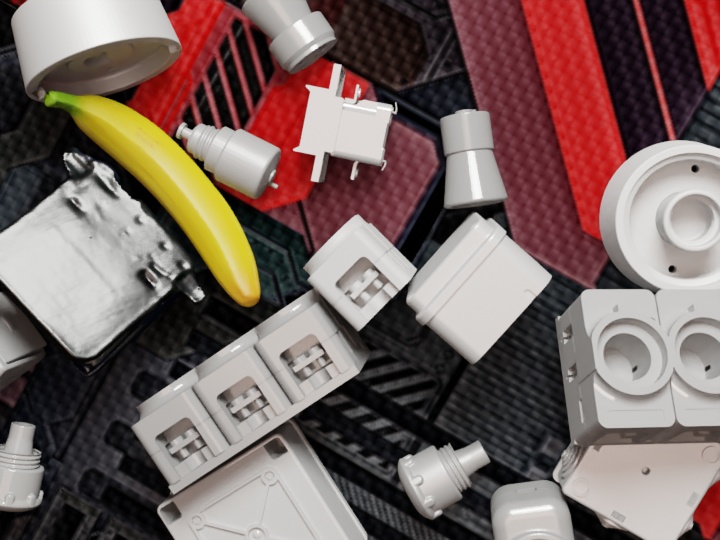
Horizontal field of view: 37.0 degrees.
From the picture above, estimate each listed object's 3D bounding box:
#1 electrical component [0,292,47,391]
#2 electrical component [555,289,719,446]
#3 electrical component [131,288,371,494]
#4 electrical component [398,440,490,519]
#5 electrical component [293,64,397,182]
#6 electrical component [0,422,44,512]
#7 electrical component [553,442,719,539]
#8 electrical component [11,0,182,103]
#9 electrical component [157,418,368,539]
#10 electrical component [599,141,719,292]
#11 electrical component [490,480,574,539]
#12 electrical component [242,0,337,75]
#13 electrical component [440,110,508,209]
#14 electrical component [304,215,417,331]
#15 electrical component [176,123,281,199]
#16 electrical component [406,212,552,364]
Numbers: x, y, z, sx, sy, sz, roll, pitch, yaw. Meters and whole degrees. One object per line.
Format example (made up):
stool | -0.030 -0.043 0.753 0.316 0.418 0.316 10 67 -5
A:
electrical component | -0.272 0.055 0.757 0.061 0.096 0.061 -37 90 6
electrical component | 0.212 0.062 0.694 0.150 0.061 0.089 0 68 -9
electrical component | -0.075 0.078 0.743 0.150 0.089 0.061 -34 90 7
electrical component | 0.061 0.143 0.758 0.062 0.048 0.048 -29 91 0
electrical component | -0.009 -0.098 0.748 0.064 0.042 0.081 11 96 2
electrical component | -0.253 0.143 0.789 0.048 0.048 0.062 12 89 5
electrical component | 0.194 0.133 0.741 0.100 0.048 0.099 30 96 3
electrical component | -0.182 -0.162 0.730 0.108 0.108 0.060 -20 86 7
electrical component | -0.068 0.180 0.767 0.109 0.056 0.108 -32 91 7
electrical component | 0.219 -0.034 0.720 0.108 0.060 0.108 0 94 6
electrical component | 0.123 0.201 0.748 0.054 0.059 0.095 -9 93 6
electrical component | -0.048 -0.170 0.744 0.045 0.045 0.055 -35 91 7
electrical component | 0.076 -0.077 0.742 0.044 0.044 0.065 -8 89 6
electrical component | 0.000 0.000 0.730 0.056 0.089 0.050 45 97 1
electrical component | -0.092 -0.081 0.758 0.078 0.040 0.040 27 96 4
electrical component | 0.075 0.008 0.711 0.057 0.113 0.078 41 97 -1
